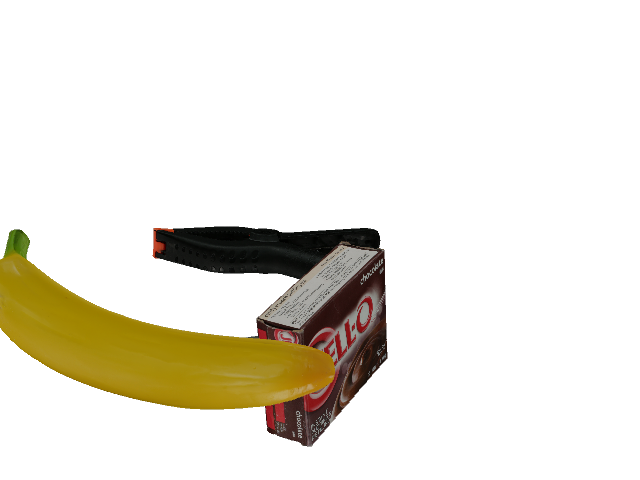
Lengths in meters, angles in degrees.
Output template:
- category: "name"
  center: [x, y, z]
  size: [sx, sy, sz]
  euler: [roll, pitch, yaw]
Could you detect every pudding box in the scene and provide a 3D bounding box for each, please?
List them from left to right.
- category: "pudding box"
  center: [0.004, 0.065, 0.701]
  size: [0.039, 0.090, 0.113]
  euler: [13, 33, 25]

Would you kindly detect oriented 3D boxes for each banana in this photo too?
- category: "banana"
  center: [-0.093, 0.045, 0.521]
  size: [0.198, 0.069, 0.037]
  euler: [22, -37, 17]

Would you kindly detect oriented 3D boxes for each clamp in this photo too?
- category: "clamp"
  center: [-0.044, 0.012, 0.940]
  size: [0.210, 0.036, 0.164]
  euler: [3, 12, -3]

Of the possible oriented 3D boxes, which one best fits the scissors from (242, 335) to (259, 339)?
- category: "scissors"
  center: [-0.119, 0.128, 1.176]
  size: [0.201, 0.016, 0.096]
  euler: [2, 26, -19]
